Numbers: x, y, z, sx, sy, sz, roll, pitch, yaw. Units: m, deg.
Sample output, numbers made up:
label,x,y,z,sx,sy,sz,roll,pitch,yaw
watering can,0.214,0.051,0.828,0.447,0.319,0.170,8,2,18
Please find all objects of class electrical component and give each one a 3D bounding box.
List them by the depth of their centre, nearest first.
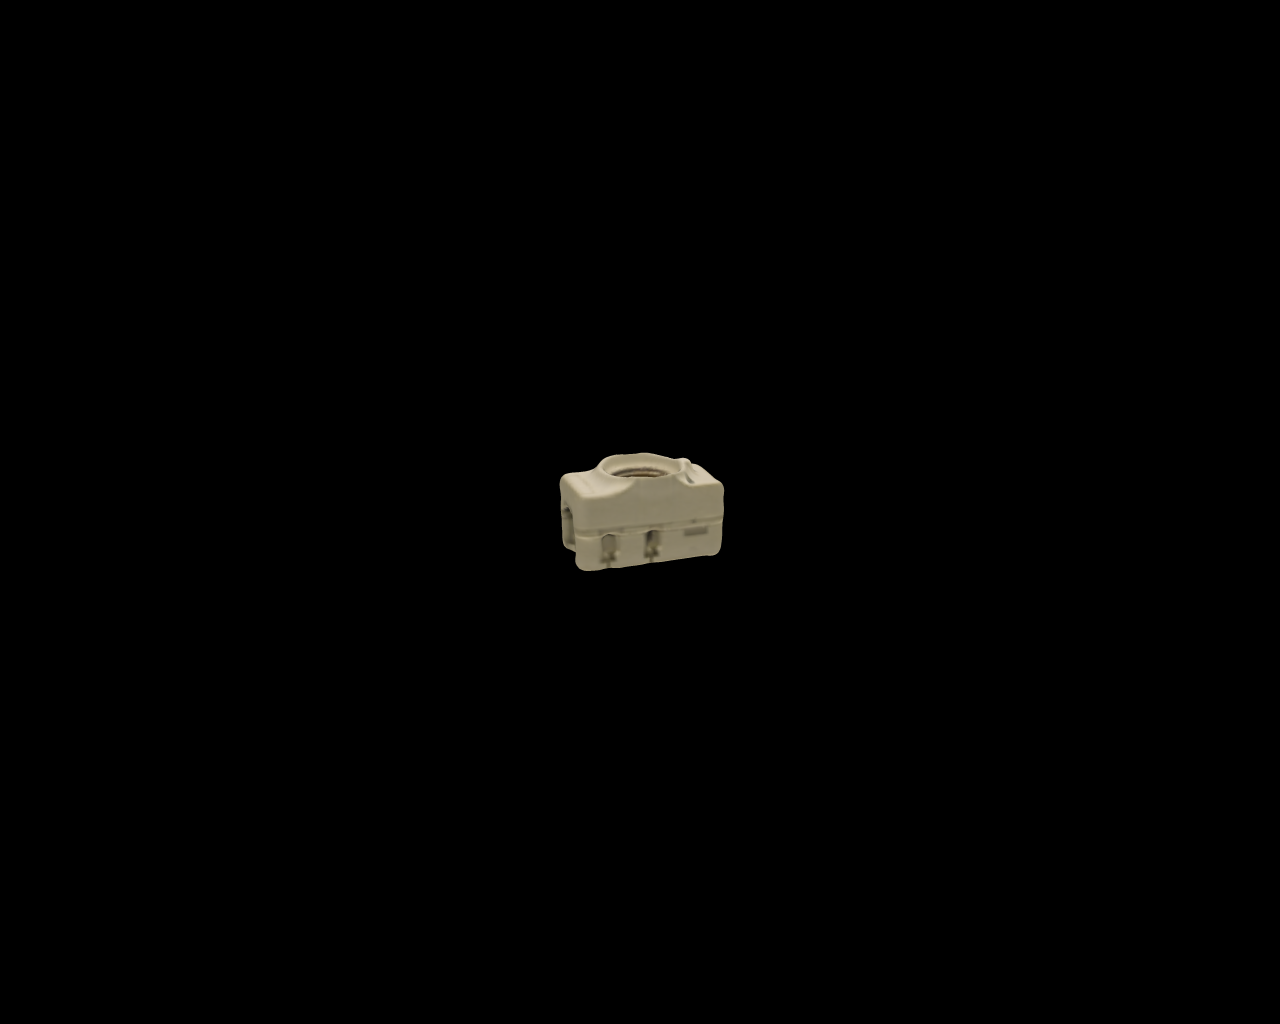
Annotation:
label,x,y,z,sx,sy,sz,roll,pitch,yaw
electrical component,0.001,-0.003,0.650,0.089,0.055,0.050,-6,20,-16
